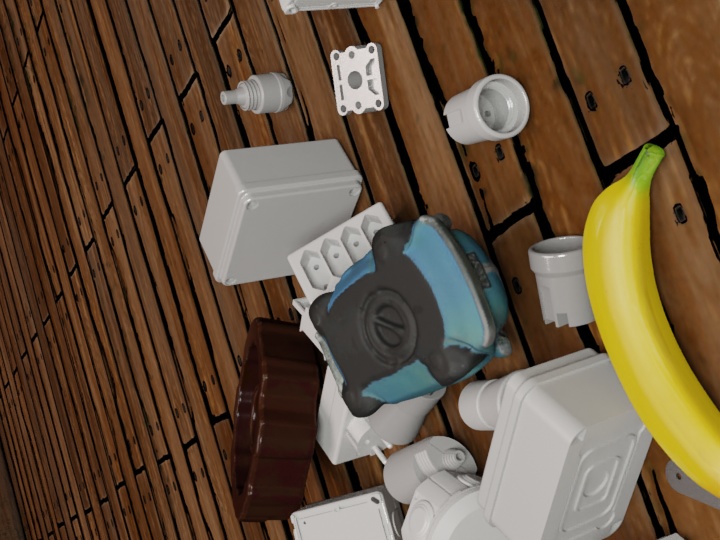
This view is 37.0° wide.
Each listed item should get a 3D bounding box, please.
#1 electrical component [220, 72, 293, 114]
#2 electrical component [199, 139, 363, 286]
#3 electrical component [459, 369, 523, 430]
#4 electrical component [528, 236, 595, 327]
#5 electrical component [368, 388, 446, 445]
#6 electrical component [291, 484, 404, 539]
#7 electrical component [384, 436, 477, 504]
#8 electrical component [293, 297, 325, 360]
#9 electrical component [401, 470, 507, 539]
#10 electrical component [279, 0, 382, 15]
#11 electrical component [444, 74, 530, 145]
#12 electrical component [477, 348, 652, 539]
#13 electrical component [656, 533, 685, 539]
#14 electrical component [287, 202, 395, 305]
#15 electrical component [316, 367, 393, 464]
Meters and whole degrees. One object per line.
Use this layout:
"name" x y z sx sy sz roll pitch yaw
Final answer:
"electrical component" -0.091 -0.152 0.933 0.035 0.061 0.035 30 125 53
"electrical component" -0.066 -0.047 0.881 0.056 0.109 0.108 61 146 32
"electrical component" 0.095 0.090 0.720 0.065 0.044 0.044 -18 84 65
"electrical component" 0.123 0.007 0.642 0.040 0.040 0.046 14 119 58
"electrical component" 0.038 0.099 0.822 0.044 0.044 0.065 62 142 27
"electrical component" -0.011 0.220 0.895 0.061 0.096 0.061 9 -116 -75
"electrical component" 0.055 0.148 0.807 0.081 0.043 0.043 -39 67 57
"electrical component" -0.018 0.034 0.894 0.081 0.042 0.063 44 133 44
"electrical component" 0.073 0.183 0.753 0.051 0.080 0.080 26 123 61
"electrical component" -0.023 -0.222 0.752 0.062 0.096 0.061 -37 67 59
"electrical component" 0.079 -0.100 0.681 0.046 0.040 0.040 -7 94 66
"electrical component" 0.122 0.110 0.641 0.057 0.078 0.113 43 135 42
"electrical component" 0.179 0.195 0.588 0.096 0.062 0.061 31 126 53
"electrical component" 0.000 0.000 0.828 0.047 0.083 0.075 62 -175 26
"electrical component" 0.005 0.126 0.883 0.075 0.047 0.083 49 140 41
